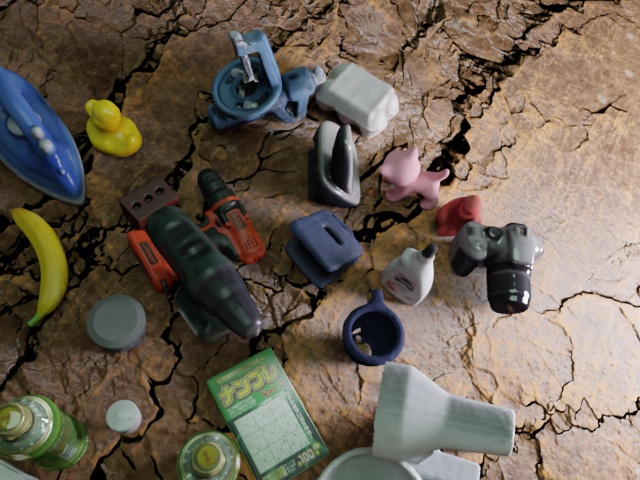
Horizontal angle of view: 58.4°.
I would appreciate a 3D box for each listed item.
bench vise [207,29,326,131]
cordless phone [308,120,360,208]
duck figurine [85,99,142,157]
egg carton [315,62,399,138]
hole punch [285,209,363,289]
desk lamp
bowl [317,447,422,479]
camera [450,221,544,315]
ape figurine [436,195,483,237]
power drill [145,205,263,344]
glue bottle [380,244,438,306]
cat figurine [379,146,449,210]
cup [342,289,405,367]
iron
[{"bbox_3d":[-0.094,-0.287,0.973,0.208,0.219,0.121,-34,74,-22],"label":"bench vise"},{"bbox_3d":[0.035,-0.151,0.948,0.094,0.185,0.147,-1,64,-10],"label":"cordless phone"},{"bbox_3d":[-0.350,-0.195,0.960,0.104,0.086,0.078,35,64,8],"label":"duck figurine"},{"bbox_3d":[0.070,-0.263,1.073,0.150,0.069,0.107,33,64,7],"label":"egg carton"},{"bbox_3d":[0.008,0.003,0.921,0.101,0.091,0.108,-36,75,-23],"label":"hole punch"},{"bbox_3d":[0.152,0.249,0.757,0.203,0.213,0.118,14,63,-2],"label":"desk lamp"},{"bbox_3d":[0.061,0.368,0.761,0.167,0.074,0.167,4,64,-8],"label":"bowl"},{"bbox_3d":[0.298,0.045,0.944,0.143,0.101,0.137,9,63,-5],"label":"camera"},{"bbox_3d":[0.247,-0.047,0.985,0.077,0.092,0.076,33,64,7],"label":"ape figurine"},{"bbox_3d":[-0.157,0.068,0.796,0.076,0.208,0.229,-34,74,-22],"label":"power drill"},{"bbox_3d":[0.146,0.045,0.878,0.078,0.173,0.037,34,64,8],"label":"glue bottle"},{"bbox_3d":[0.159,-0.115,0.989,0.128,0.117,0.067,9,63,-5],"label":"cat figurine"},{"bbox_3d":[0.073,0.140,0.863,0.091,0.095,0.118,9,63,-5],"label":"cup"},{"bbox_3d":[-0.459,-0.178,0.902,0.119,0.141,0.258,-38,75,-23],"label":"iron"}]
